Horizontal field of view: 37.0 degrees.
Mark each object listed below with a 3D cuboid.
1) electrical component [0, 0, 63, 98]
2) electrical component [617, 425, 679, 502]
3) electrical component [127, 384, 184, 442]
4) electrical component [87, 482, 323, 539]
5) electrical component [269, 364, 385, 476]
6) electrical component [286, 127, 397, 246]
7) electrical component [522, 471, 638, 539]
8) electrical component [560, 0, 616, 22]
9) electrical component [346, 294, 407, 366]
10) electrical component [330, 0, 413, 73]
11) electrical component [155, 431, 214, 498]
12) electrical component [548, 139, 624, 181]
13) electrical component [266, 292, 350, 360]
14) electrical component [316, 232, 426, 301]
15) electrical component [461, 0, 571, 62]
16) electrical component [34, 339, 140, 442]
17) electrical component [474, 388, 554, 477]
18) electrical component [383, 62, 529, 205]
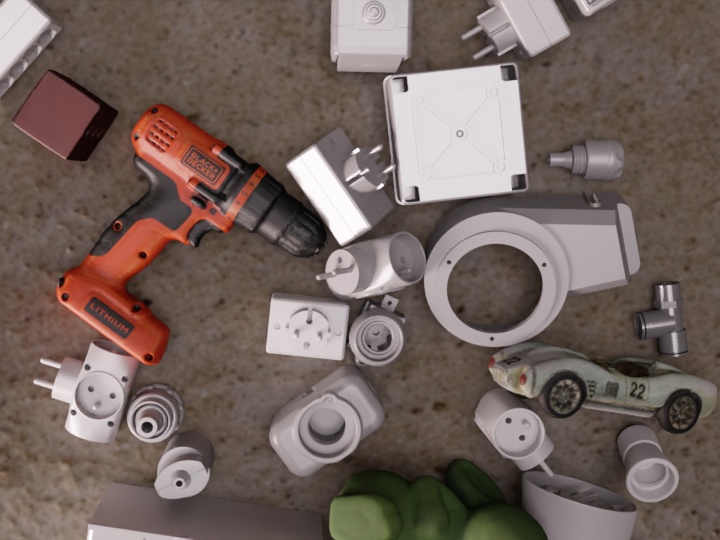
[{"bbox_3d":[-0.300,-0.195,0.869,0.076,0.047,0.083,42,93,-7],"label":"electrical component"},{"bbox_3d":[0.246,0.164,0.929,0.044,0.065,0.044,0,113,1],"label":"electrical component"},{"bbox_3d":[-0.175,0.124,0.905,0.048,0.062,0.048,0,96,-3],"label":"electrical component"},{"bbox_3d":[-0.128,0.236,0.898,0.186,0.105,0.060,10,96,-4],"label":"electrical component"},{"bbox_3d":[-0.028,0.129,0.914,0.095,0.059,0.053,-35,97,1],"label":"electrical component"},{"bbox_3d":[-0.003,-0.077,0.882,0.076,0.047,0.083,-30,99,37],"label":"electrical component"},{"bbox_3d":[0.185,0.206,0.916,0.099,0.099,0.064,4,103,-3],"label":"electrical component"},{"bbox_3d":[0.184,-0.262,0.881,0.062,0.061,0.096,-32,97,1],"label":"electrical component"},{"bbox_3d":[0.014,0.054,0.910,0.048,0.055,0.066,24,95,-5],"label":"electrical component"},{"bbox_3d":[0.008,-0.192,0.861,0.062,0.096,0.061,1,97,-3],"label":"electrical component"},{"bbox_3d":[-0.147,0.166,0.901,0.043,0.081,0.043,0,96,-3],"label":"electrical component"},{"bbox_3d":[0.191,-0.094,0.914,0.061,0.035,0.035,0,96,-1],"label":"electrical component"},{"bbox_3d":[-0.043,0.049,0.896,0.066,0.076,0.047,6,96,-4],"label":"electrical component"},{"bbox_3d":[0.000,0.000,0.876,0.079,0.077,0.044,-9,85,-45],"label":"electrical component"},{"bbox_3d":[0.122,-0.202,0.891,0.077,0.047,0.065,-30,97,1],"label":"electrical component"},{"bbox_3d":[-0.234,0.096,0.907,0.079,0.044,0.077,18,95,-5],"label":"electrical component"},{"bbox_3d":[0.138,0.143,0.916,0.044,0.077,0.079,-38,97,1],"label":"electrical component"},{"bbox_3d":[0.079,-0.113,0.894,0.109,0.056,0.108,-7,97,-2],"label":"electrical component"}]
